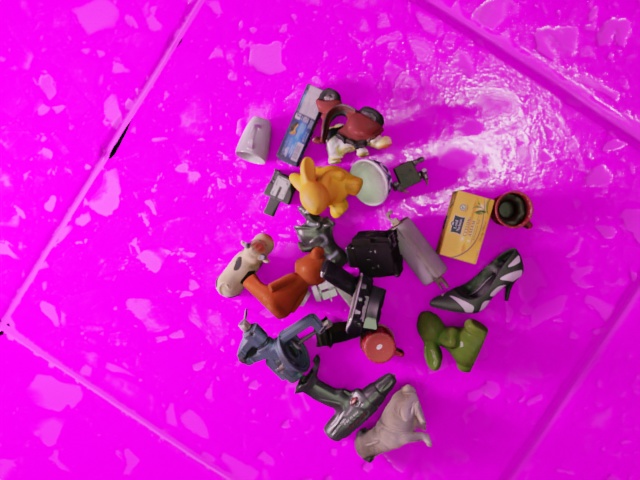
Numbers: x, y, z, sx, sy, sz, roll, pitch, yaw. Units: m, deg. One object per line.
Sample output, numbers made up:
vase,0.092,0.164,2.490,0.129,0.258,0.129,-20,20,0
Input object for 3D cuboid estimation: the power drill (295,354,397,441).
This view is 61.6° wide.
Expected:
power drill,0.055,0.383,1.380,0.207,0.086,0.232,36,95,-8

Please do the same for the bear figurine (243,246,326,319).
bear figurine,-0.066,0.092,1.303,0.196,0.120,0.132,-49,46,-8

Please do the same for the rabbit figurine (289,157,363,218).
rabbit figurine,0.006,-0.126,1.302,0.162,0.173,0.122,46,127,-1

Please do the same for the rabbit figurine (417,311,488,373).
rabbit figurine,0.322,0.249,1.364,0.170,0.121,0.159,25,99,18

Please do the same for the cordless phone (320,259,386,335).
cordless phone,0.062,0.135,1.279,0.184,0.089,0.146,33,63,-35

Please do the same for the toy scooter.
toy scooter,0.056,-0.273,1.297,0.184,0.075,0.135,29,87,12

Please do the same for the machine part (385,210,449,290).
machine part,0.243,0.027,1.360,0.079,0.079,0.243,-38,91,2

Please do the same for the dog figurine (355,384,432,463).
dog figurine,0.167,0.459,1.353,0.191,0.121,0.172,-15,91,3

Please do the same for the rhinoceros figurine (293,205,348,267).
rhinoceros figurine,-0.003,-0.004,1.366,0.112,0.073,0.190,-33,91,3

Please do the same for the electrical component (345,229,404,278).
electrical component,0.134,0.036,1.343,0.134,0.058,0.114,-5,111,29

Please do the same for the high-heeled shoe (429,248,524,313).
high-heeled shoe,0.395,0.099,1.347,0.249,0.086,0.145,-5,108,-14

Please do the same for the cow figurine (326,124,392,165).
cow figurine,0.094,-0.256,1.362,0.167,0.068,0.098,-14,85,0

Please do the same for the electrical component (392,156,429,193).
electrical component,0.230,-0.162,1.370,0.102,0.045,0.078,-19,93,2

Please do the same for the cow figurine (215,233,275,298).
cow figurine,-0.188,0.061,1.345,0.085,0.127,0.195,40,95,-3

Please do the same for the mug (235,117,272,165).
mug,-0.163,-0.258,1.349,0.081,0.109,0.107,14,79,7

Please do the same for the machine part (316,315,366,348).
machine part,0.048,0.232,1.378,0.139,0.039,0.084,-10,87,21

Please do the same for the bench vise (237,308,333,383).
bench vise,-0.082,0.246,1.342,0.240,0.129,0.223,-35,99,19

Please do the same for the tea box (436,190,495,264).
tea box,0.365,-0.033,1.360,0.098,0.068,0.169,14,93,0

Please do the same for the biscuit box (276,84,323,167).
biscuit box,-0.044,-0.287,1.363,0.059,0.063,0.202,24,93,0

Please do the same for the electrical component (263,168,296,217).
electrical component,-0.105,-0.117,1.376,0.075,0.048,0.119,21,92,1
